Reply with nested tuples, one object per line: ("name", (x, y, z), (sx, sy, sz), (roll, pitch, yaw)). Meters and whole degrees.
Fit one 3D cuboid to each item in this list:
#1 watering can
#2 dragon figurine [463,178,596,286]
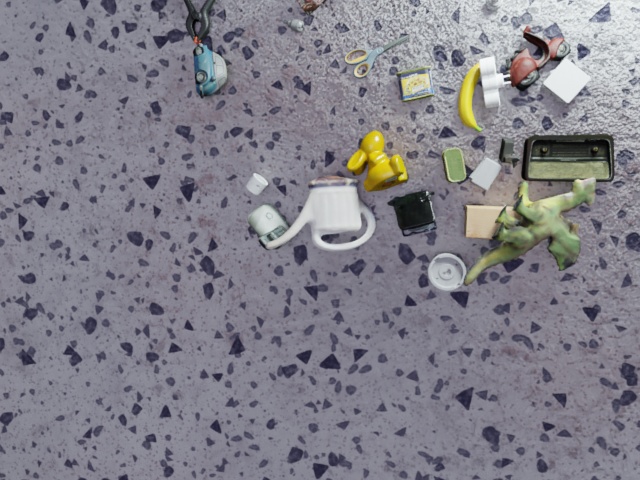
("watering can", (0.005, -0.076, 1.517), (0.348, 0.103, 0.225), (-3, 85, -21))
("dragon figurine", (0.582, -0.002, 1.371), (0.243, 0.123, 0.407), (30, 101, -1))
